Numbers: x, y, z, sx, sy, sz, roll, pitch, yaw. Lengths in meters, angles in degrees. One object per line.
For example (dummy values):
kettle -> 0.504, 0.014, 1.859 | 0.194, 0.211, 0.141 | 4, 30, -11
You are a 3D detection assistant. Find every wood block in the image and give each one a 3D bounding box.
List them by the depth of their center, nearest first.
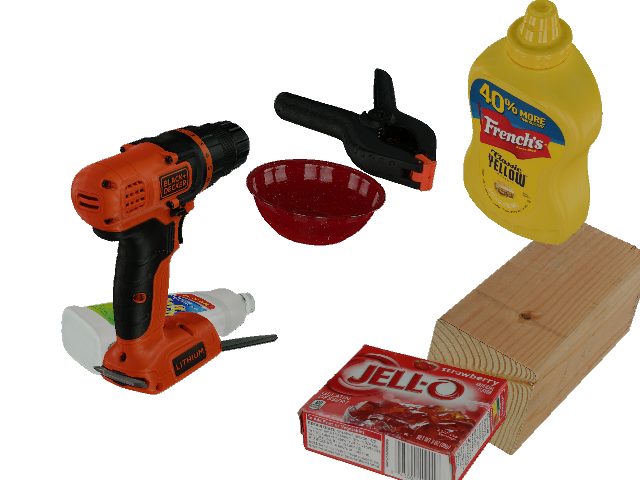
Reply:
wood block -> 0.182, 0.070, 0.883 | 0.091, 0.090, 0.205 | 29, 41, 28

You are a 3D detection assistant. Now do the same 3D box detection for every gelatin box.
gelatin box -> 0.044, 0.092, 0.566 | 0.089, 0.030, 0.073 | 12, 30, 29

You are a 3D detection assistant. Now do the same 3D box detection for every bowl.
bowl -> -0.008, -0.039, 1.231 | 0.162, 0.055, 0.162 | 6, 27, -3

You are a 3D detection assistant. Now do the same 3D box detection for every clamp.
clamp -> 0.037, -0.097, 0.932 | 0.120, 0.039, 0.172 | -17, 39, -15

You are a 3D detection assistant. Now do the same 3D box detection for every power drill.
power drill -> -0.114, 0.008, 0.818 | 0.057, 0.188, 0.184 | 12, 23, 30

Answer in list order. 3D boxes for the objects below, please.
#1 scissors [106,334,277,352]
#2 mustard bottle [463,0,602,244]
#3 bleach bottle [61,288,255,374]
scissors -> -0.131, 0.130, 1.169 | 0.201, 0.016, 0.096 | 1, 26, -20
mustard bottle -> 0.145, -0.085, 0.731 | 0.058, 0.191, 0.096 | -39, 58, -23
bleach bottle -> -0.197, 0.103, 1.374 | 0.250, 0.068, 0.103 | -13, 28, -39
